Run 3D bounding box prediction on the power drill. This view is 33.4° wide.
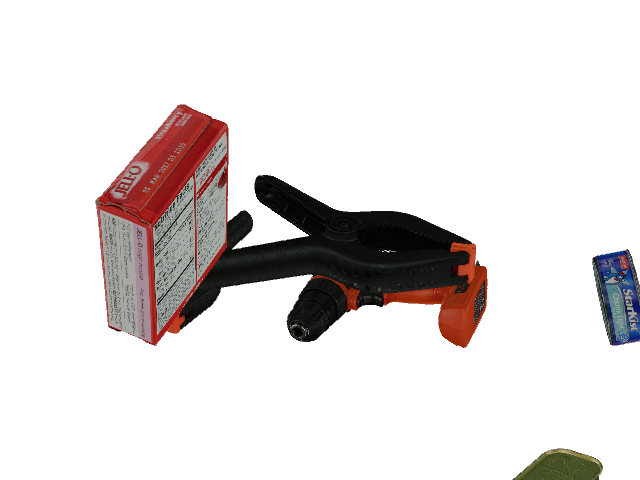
[{"bbox_3d":[0.074,0.063,1.140,0.188,0.057,0.184,9,30,21],"label":"power drill"}]

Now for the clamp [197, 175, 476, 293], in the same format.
[{"bbox_3d":[0.015,-0.003,0.820,0.210,0.036,0.164,5,31,10],"label":"clamp"}]

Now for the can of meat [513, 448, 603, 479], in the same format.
[{"bbox_3d":[0.202,0.243,0.925,0.058,0.084,0.101,11,26,41],"label":"can of meat"}]

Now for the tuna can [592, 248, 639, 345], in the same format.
[{"bbox_3d":[0.275,0.053,0.981,0.034,0.086,0.086,-12,-2,11],"label":"tuna can"}]

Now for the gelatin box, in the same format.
[{"bbox_3d":[-0.072,-0.007,0.497,0.030,0.089,0.073,21,49,13],"label":"gelatin box"}]

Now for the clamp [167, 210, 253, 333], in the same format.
[{"bbox_3d":[-0.144,0.020,1.065,0.120,0.039,0.171,4,38,12],"label":"clamp"}]
